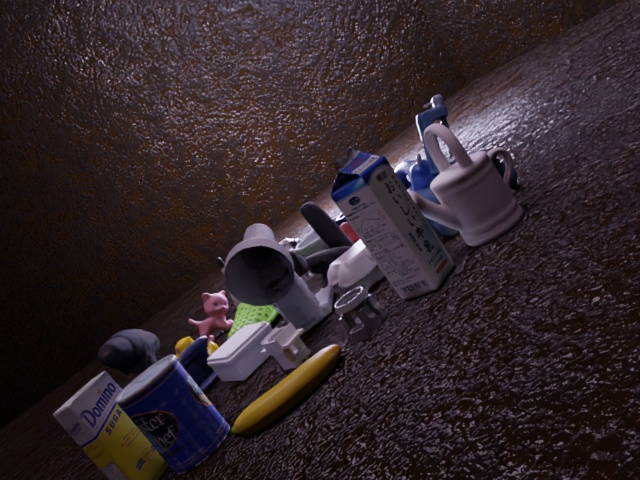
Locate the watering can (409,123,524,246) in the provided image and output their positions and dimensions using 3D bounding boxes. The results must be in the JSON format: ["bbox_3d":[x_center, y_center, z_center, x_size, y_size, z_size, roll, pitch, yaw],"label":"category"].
[{"bbox_3d":[0.216,-0.091,0.885,0.173,0.194,0.100,-40,10,-26],"label":"watering can"}]

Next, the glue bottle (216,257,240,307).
[{"bbox_3d":[-0.212,0.115,1.478,0.037,0.173,0.078,-26,13,46],"label":"glue bottle"}]

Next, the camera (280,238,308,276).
[{"bbox_3d":[-0.106,0.061,1.605,0.136,0.101,0.143,-34,9,9],"label":"camera"}]

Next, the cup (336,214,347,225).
[{"bbox_3d":[0.104,-0.040,1.371,0.091,0.095,0.118,-28,12,40],"label":"cup"}]

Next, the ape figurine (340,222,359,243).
[{"bbox_3d":[0.075,0.001,1.270,0.078,0.092,0.076,-42,11,-36],"label":"ape figurine"}]

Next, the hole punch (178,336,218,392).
[{"bbox_3d":[-0.261,0.261,1.154,0.101,0.091,0.109,-29,11,36],"label":"hole punch"}]

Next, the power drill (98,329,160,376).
[{"bbox_3d":[-0.288,0.239,0.989,0.076,0.208,0.229,-36,9,-7],"label":"power drill"}]

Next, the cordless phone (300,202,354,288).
[{"bbox_3d":[0.011,0.004,1.186,0.094,0.185,0.147,-41,11,-33],"label":"cordless phone"}]

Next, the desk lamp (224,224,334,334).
[{"bbox_3d":[-0.077,0.073,1.058,0.118,0.213,0.203,-34,9,10],"label":"desk lamp"}]

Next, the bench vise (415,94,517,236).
[{"bbox_3d":[0.217,-0.129,1.000,0.208,0.220,0.121,-38,9,-18],"label":"bench vise"}]

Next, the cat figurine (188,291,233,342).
[{"bbox_3d":[-0.284,0.195,1.507,0.128,0.118,0.067,-38,9,-17],"label":"cat figurine"}]

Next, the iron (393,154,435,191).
[{"bbox_3d":[0.201,-0.109,1.214,0.119,0.141,0.258,-37,9,-11],"label":"iron"}]

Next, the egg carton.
[{"bbox_3d":[0.085,0.044,1.073,0.150,0.069,0.107,-39,10,-23],"label":"egg carton"}]

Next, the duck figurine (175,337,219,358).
[{"bbox_3d":[-0.282,0.255,1.282,0.104,0.086,0.077,-36,9,-3],"label":"duck figurine"}]

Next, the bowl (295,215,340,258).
[{"bbox_3d":[0.022,0.005,1.506,0.167,0.075,0.167,-34,9,6],"label":"bowl"}]
